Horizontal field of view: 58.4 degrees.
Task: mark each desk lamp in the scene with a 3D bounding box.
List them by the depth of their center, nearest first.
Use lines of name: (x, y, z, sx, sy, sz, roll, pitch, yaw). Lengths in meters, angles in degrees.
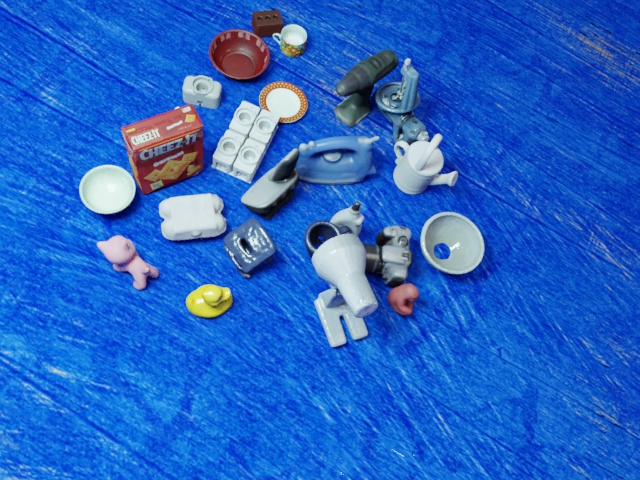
desk lamp: (0.059, 0.113, 1.282, 0.118, 0.213, 0.203, -17, 73, -17)

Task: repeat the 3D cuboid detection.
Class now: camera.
camera: (0.150, 0.030, 1.395, 0.137, 0.100, 0.143, 9, 68, -8)

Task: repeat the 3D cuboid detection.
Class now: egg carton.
egg carton: (-0.299, -0.053, 1.349, 0.150, 0.069, 0.107, -8, 71, -15)

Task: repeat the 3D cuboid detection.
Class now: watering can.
watering can: (0.270, -0.199, 1.458, 0.173, 0.194, 0.101, 17, 67, -5)

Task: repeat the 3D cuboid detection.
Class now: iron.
iron: (0.023, -0.218, 1.442, 0.259, 0.141, 0.118, -6, 70, -14)

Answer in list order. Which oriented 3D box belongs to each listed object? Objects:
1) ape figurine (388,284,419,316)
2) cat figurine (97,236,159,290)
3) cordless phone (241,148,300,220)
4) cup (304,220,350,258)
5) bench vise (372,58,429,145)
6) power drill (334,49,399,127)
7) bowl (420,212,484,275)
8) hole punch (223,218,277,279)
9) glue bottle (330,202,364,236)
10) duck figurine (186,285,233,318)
ape figurine: (0.207, 0.135, 1.371, 0.076, 0.092, 0.078, 32, 66, 2)
cat figurine: (-0.422, 0.040, 1.261, 0.128, 0.117, 0.067, 37, 66, 4)
cordless phone: (-0.111, -0.142, 1.361, 0.094, 0.185, 0.148, 38, 67, 5)
cup: (0.013, 0.005, 1.379, 0.118, 0.095, 0.091, -25, 76, -19)
bench vise: (0.236, -0.361, 1.500, 0.207, 0.219, 0.122, 42, 67, 6)
power drill: (0.105, -0.392, 1.491, 0.075, 0.208, 0.230, 43, 67, 7)
bowl: (0.324, 0.017, 1.451, 0.167, 0.074, 0.167, 4, 68, -10)
hole punch: (-0.165, 0.019, 1.338, 0.101, 0.091, 0.108, -31, 78, -21)
glue bottle: (0.072, -0.051, 1.370, 0.078, 0.173, 0.037, 26, 66, 0)
duck figurine: (-0.246, 0.129, 1.280, 0.105, 0.086, 0.077, -8, 71, -15)
